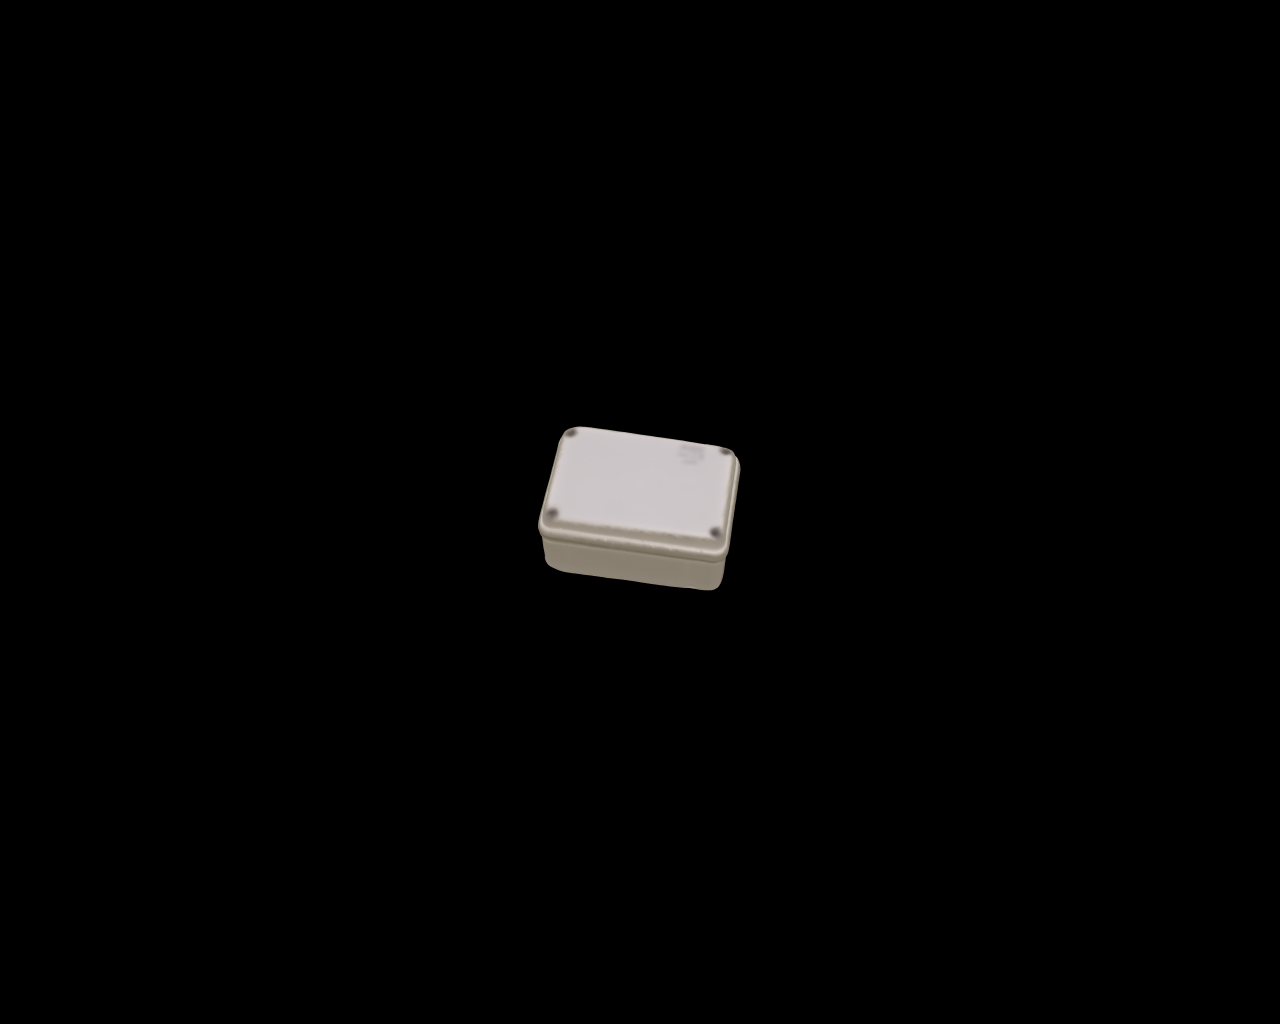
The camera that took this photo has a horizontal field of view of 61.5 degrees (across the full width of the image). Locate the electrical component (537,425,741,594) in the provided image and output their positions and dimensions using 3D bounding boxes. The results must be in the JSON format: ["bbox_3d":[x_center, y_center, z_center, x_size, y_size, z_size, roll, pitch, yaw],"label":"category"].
[{"bbox_3d":[0.001,-0.003,0.650,0.113,0.078,0.057,8,-33,5],"label":"electrical component"}]
